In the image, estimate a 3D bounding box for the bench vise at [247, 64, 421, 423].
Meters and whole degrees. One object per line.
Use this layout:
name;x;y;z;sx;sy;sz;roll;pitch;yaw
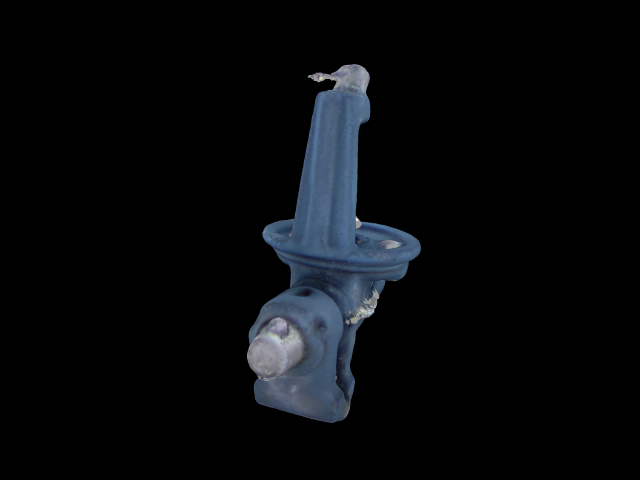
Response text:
bench vise;0.016;0.002;0.400;0.121;0.220;0.207;0;29;1
